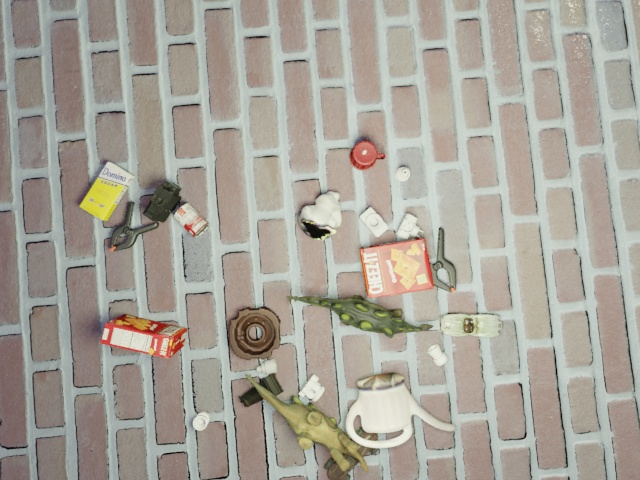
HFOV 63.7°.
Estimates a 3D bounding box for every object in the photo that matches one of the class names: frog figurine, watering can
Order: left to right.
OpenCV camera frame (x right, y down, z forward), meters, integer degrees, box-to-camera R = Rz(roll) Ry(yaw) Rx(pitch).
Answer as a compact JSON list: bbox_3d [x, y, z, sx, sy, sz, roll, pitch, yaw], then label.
[{"bbox_3d":[0.005,-0.085,1.679,0.137,0.120,0.163,8,52,8],"label":"frog figurine"},{"bbox_3d":[0.247,0.531,1.629,0.348,0.103,0.225,-7,86,-4],"label":"watering can"}]
